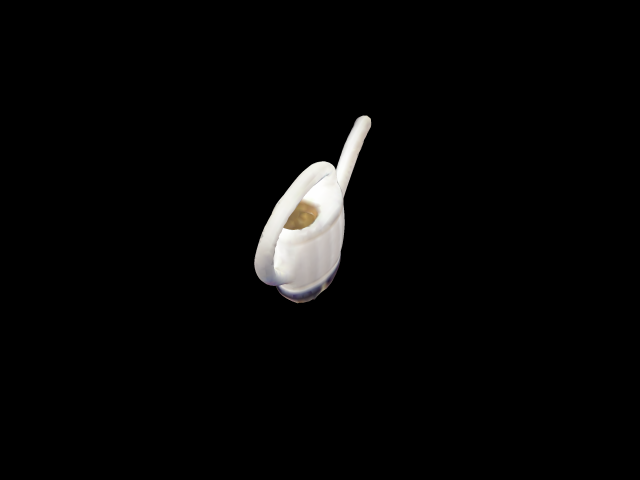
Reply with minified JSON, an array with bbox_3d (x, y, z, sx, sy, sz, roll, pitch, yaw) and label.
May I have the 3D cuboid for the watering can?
[{"bbox_3d":[0.003,-0.043,0.850,0.104,0.219,0.355,22,50,20],"label":"watering can"}]
